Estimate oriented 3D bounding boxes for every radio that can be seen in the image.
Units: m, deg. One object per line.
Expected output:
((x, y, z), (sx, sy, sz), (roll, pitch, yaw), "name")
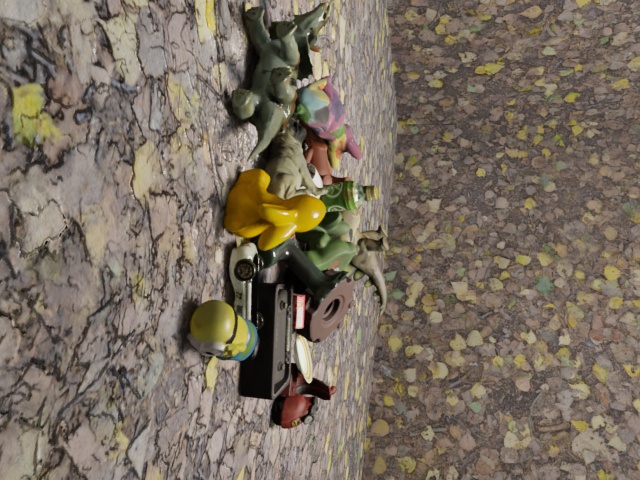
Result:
((-0.106, 0.201, 1.114), (0.131, 0.073, 0.229), (3, 90, -76), "radio")

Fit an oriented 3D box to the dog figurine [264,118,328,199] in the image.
((-0.088, -0.163, 1.125), (0.172, 0.121, 0.190), (-18, 87, -61), "dog figurine")

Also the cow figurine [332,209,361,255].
((0.058, -0.008, 1.440), (0.127, 0.085, 0.195), (-39, -155, 57), "cow figurine")

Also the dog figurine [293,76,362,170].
((0.015, -0.271, 1.287), (0.219, 0.108, 0.191), (62, 26, -15), "dog figurine")

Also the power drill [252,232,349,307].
((-0.040, 0.031, 1.136), (0.207, 0.086, 0.232), (46, 24, 0), "power drill")

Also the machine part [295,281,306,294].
((-0.033, 0.150, 1.299), (0.138, 0.039, 0.084), (75, 27, -50), "machine part")

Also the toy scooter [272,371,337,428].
((-0.034, 0.391, 1.327), (0.184, 0.135, 0.075), (-64, 156, -56), "toy scooter")

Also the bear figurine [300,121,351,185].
((0.010, -0.226, 1.408), (0.120, 0.132, 0.195), (2, 97, -49), "bear figurine")

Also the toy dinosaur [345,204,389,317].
((0.110, 0.021, 1.636), (0.471, 0.198, 0.105), (57, 21, -7), "toy dinosaur")

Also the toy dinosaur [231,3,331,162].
((-0.086, -0.294, 1.034), (0.192, 0.131, 0.404), (58, 43, -67), "toy dinosaur")

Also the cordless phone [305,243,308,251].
((-0.019, -0.038, 1.429), (0.146, 0.089, 0.184), (-27, 133, -81), "cordless phone")

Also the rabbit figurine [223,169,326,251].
((-0.079, -0.054, 0.970), (0.162, 0.173, 0.121), (-64, 158, -68), "rabbit figurine")

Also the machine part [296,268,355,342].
((0.013, 0.157, 1.266), (0.179, 0.056, 0.179), (-36, 141, -35), "machine part")

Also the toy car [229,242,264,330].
((-0.139, 0.104, 1.004), (0.073, 0.056, 0.201), (-52, 144, -77), "toy car")

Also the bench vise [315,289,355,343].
((0.010, 0.152, 1.474), (0.240, 0.129, 0.224), (97, 17, -48), "bench vise")

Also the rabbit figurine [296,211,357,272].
((-0.003, -0.004, 1.308), (0.170, 0.159, 0.121), (50, -1, 28), "rabbit figurine")

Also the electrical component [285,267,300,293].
((-0.059, 0.100, 1.353), (0.074, 0.048, 0.119), (77, 22, -50), "electrical component")

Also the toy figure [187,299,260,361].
((-0.156, 0.153, 0.890), (0.180, 0.082, 0.089), (43, 40, -67), "toy figure")
